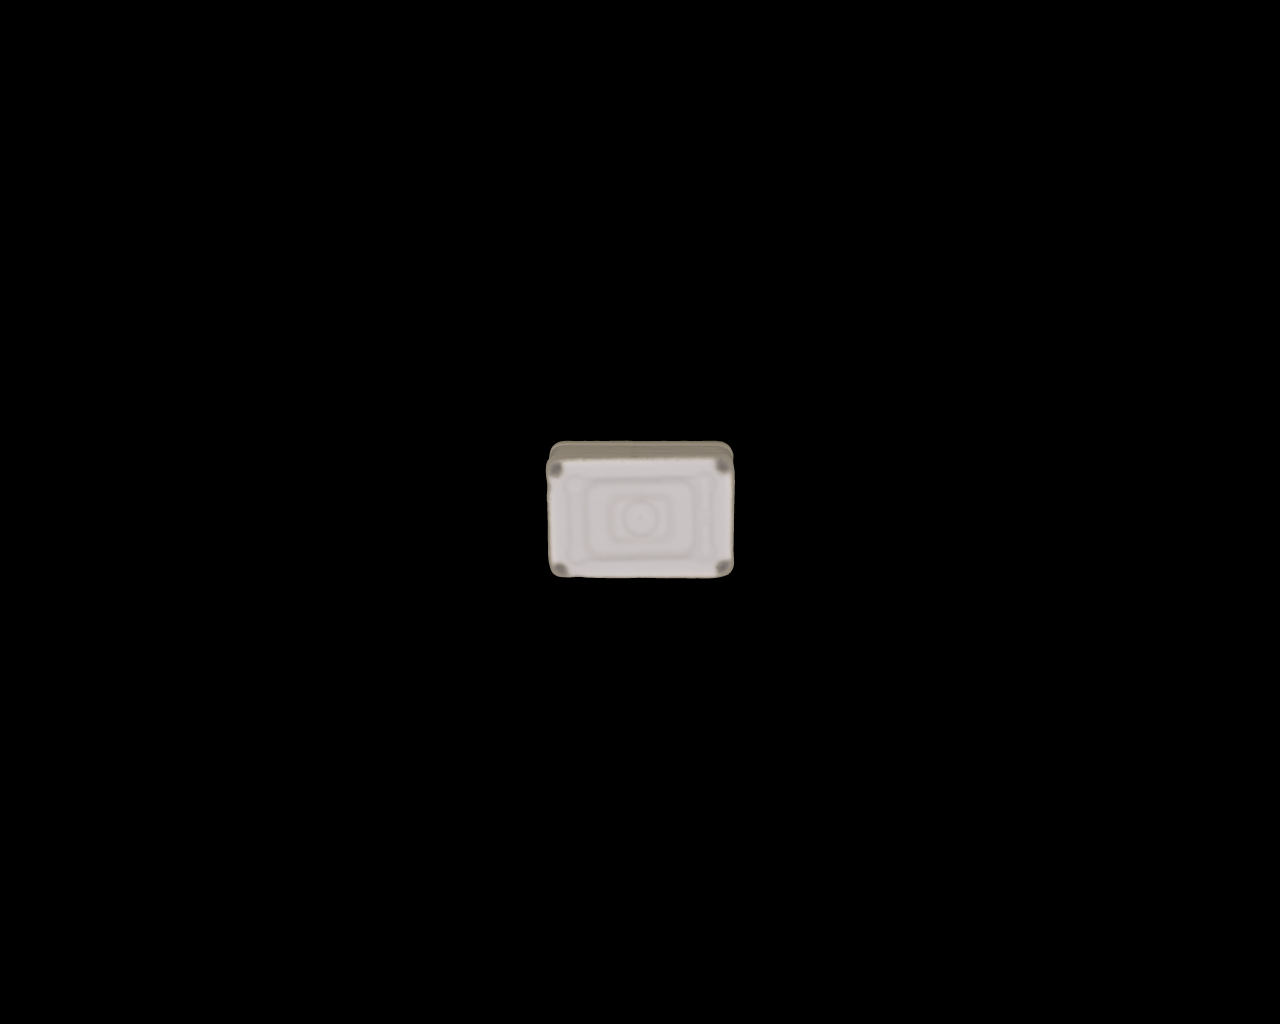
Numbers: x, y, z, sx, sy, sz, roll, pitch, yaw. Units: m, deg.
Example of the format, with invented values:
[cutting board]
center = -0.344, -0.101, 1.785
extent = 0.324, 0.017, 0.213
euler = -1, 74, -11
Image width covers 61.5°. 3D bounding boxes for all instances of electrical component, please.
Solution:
[electrical component]
center = 0.001, -0.003, 0.650
extent = 0.113, 0.078, 0.057
euler = 0, 13, 0
